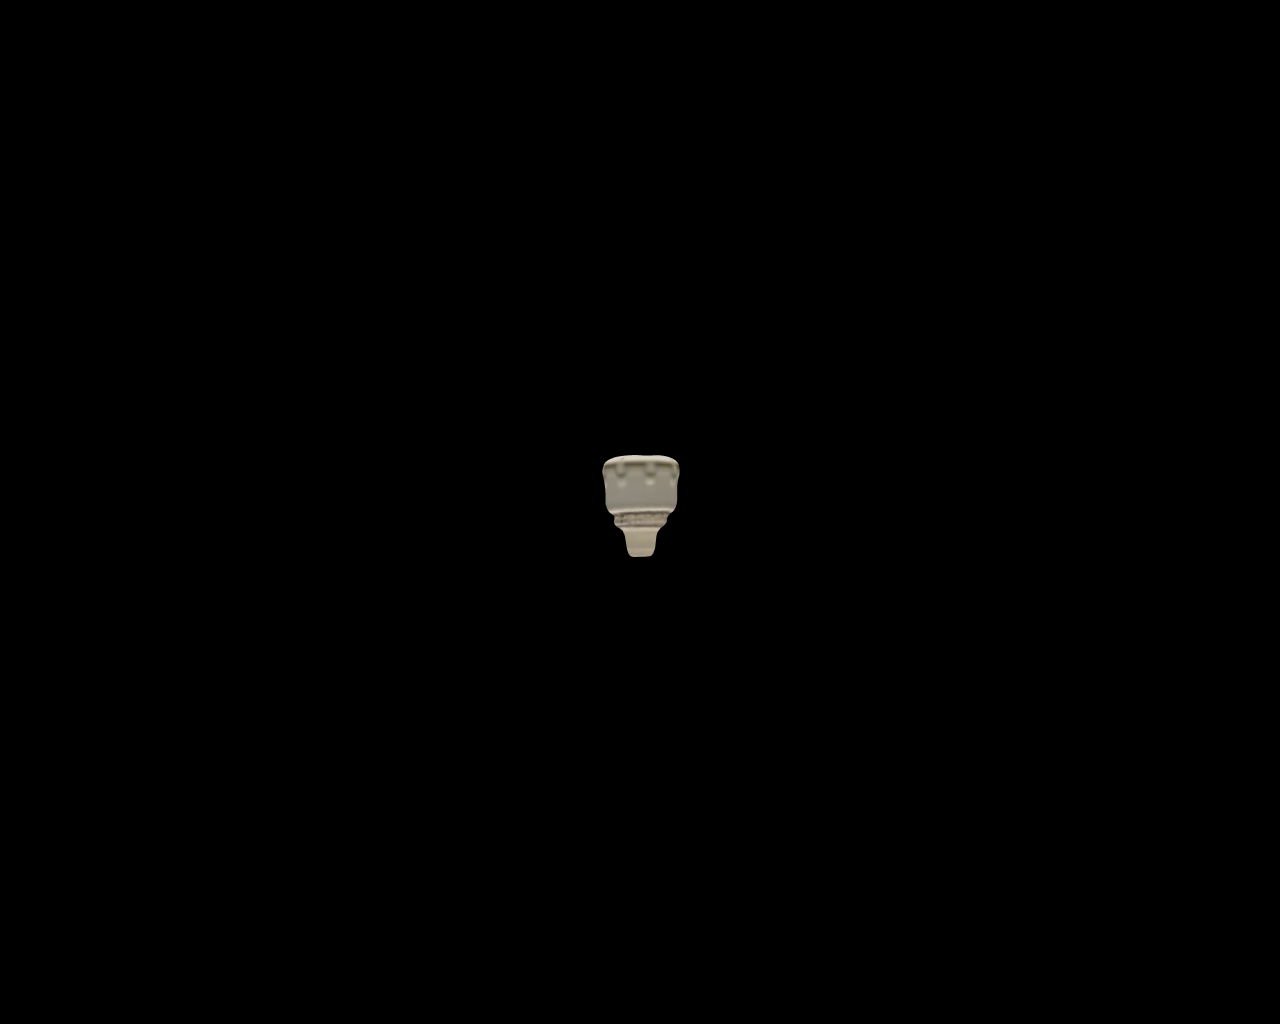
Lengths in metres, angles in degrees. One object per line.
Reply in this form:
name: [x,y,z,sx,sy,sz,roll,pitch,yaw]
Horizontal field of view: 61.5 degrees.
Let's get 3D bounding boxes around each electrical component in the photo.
electrical component: [0.001,-0.003,0.650,0.048,0.062,0.048,0,-4,0]
